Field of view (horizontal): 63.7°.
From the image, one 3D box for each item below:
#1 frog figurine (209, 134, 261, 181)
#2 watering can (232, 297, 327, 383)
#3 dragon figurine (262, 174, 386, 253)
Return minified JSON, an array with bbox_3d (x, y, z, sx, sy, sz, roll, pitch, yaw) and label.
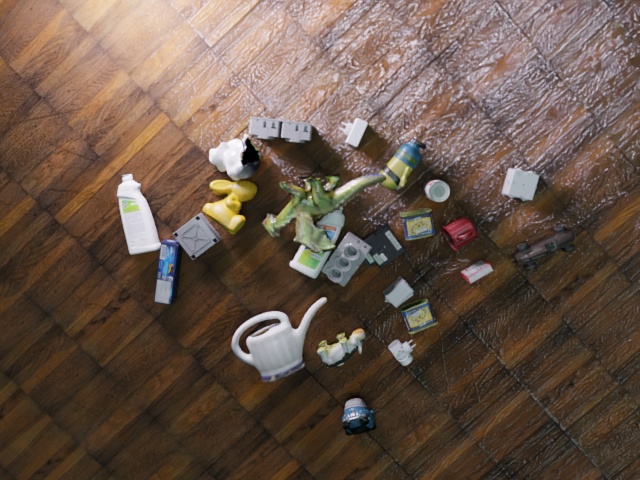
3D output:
[{"bbox_3d":[-0.270,-0.250,1.616,0.158,0.139,0.122,-15,-13,34],"label":"frog figurine"},{"bbox_3d":[-0.110,0.330,1.676,0.347,0.223,0.105,-20,8,2],"label":"watering can"},{"bbox_3d":[0.005,-0.081,1.604,0.410,0.241,0.123,-1,7,16],"label":"dragon figurine"}]
